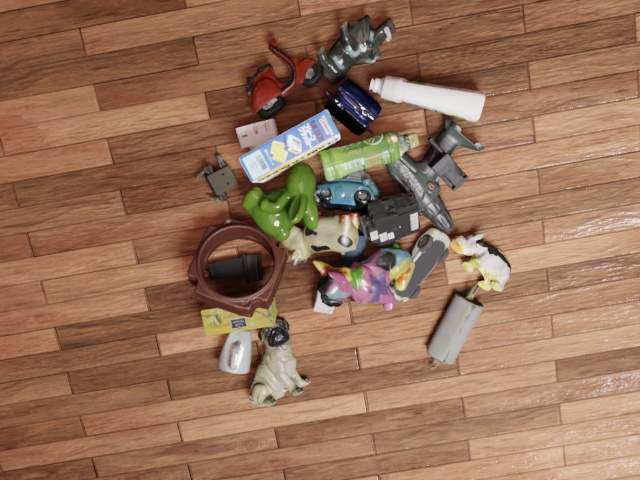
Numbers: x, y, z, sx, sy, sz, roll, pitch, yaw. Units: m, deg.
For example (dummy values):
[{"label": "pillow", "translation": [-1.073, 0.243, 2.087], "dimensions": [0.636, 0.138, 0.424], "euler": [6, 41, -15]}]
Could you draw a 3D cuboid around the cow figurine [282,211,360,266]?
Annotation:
[{"label": "cow figurine", "translation": [-0.003, -0.004, 1.267], "dimensions": [0.195, 0.085, 0.127], "euler": [0, 96, 25]}]

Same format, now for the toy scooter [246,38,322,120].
[{"label": "toy scooter", "translation": [-0.100, -0.370, 1.211], "dimensions": [0.184, 0.075, 0.135], "euler": [-37, 99, 4]}]

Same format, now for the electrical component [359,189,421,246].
[{"label": "electrical component", "translation": [0.158, -0.046, 1.219], "dimensions": [0.134, 0.114, 0.058], "euler": [-18, 57, 0]}]

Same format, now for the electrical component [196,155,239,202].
[{"label": "electrical component", "translation": [-0.243, -0.140, 1.275], "dimensions": [0.078, 0.045, 0.102], "euler": [-38, 103, -22]}]

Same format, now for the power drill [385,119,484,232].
[{"label": "power drill", "translation": [0.284, -0.161, 1.260], "dimensions": [0.232, 0.086, 0.207], "euler": [41, 106, -5]}]

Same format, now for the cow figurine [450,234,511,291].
[{"label": "cow figurine", "translation": [0.393, 0.037, 1.296], "dimensions": [0.167, 0.068, 0.098], "euler": [48, 68, -11]}]

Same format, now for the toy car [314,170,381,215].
[{"label": "toy car", "translation": [0.069, -0.120, 1.258], "dimensions": [0.162, 0.109, 0.103], "euler": [7, 78, 9]}]

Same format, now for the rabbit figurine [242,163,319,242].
[{"label": "rabbit figurine", "translation": [-0.071, -0.090, 1.198], "dimensions": [0.170, 0.121, 0.159], "euler": [-48, 54, 26]}]

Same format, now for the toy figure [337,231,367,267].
[{"label": "toy figure", "translation": [0.076, 0.055, 1.309], "dimensions": [0.064, 0.058, 0.154], "euler": [13, 106, 3]}]

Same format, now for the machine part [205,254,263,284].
[{"label": "machine part", "translation": [-0.211, 0.072, 1.321], "dimensions": [0.139, 0.039, 0.084], "euler": [-2, 107, -1]}]

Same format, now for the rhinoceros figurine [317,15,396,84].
[{"label": "rhinoceros figurine", "translation": [0.080, -0.431, 1.199], "dimensions": [0.190, 0.073, 0.112], "euler": [-37, 98, 7]}]

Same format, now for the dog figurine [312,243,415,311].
[{"label": "dog figurine", "translation": [0.092, 0.075, 1.228], "dimensions": [0.219, 0.109, 0.191], "euler": [23, 99, -36]}]

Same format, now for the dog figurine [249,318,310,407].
[{"label": "dog figurine", "translation": [-0.131, 0.305, 1.349], "dimensions": [0.172, 0.121, 0.190], "euler": [-25, 87, 2]}]

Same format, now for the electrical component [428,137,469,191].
[{"label": "electrical component", "translation": [0.268, -0.167, 1.181], "dimensions": [0.119, 0.075, 0.048], "euler": [43, 101, -11]}]

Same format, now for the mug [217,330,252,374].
[{"label": "mug", "translation": [-0.208, 0.270, 1.331], "dimensions": [0.081, 0.109, 0.107], "euler": [10, 89, 1]}]

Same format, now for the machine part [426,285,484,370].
[{"label": "machine part", "translation": [0.334, 0.219, 1.333], "dimensions": [0.079, 0.079, 0.243], "euler": [23, 101, -5]}]

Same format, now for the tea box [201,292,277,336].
[{"label": "tea box", "translation": [-0.195, 0.175, 1.311], "dimensions": [0.170, 0.098, 0.068], "euler": [-10, 101, 3]}]

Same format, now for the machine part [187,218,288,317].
[{"label": "machine part", "translation": [-0.188, 0.062, 1.242], "dimensions": [0.202, 0.087, 0.201], "euler": [18, 68, 5]}]

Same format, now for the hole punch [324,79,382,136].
[{"label": "hole punch", "translation": [0.081, -0.304, 1.209], "dimensions": [0.142, 0.116, 0.092], "euler": [42, 90, -8]}]

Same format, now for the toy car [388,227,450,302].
[{"label": "toy car", "translation": [0.239, 0.063, 1.307], "dimensions": [0.073, 0.056, 0.201], "euler": [31, 102, -25]}]
